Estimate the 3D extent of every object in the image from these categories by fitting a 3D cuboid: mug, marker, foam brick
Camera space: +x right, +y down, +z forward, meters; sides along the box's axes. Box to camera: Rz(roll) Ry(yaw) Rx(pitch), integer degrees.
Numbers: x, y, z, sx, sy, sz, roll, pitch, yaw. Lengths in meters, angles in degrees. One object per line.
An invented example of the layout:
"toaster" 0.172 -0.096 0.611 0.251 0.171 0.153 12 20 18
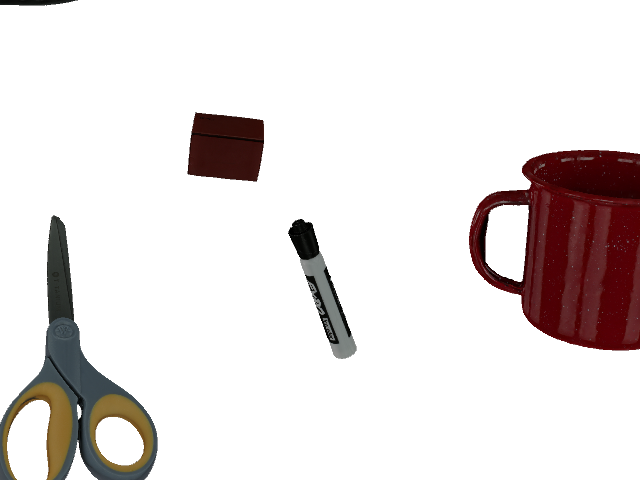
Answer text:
"mug" 0.135 0.004 0.549 0.117 0.081 0.093 3 20 4
"marker" 0.002 0.037 0.800 0.020 0.121 0.020 -15 29 8
"foam brick" -0.101 -0.101 1.151 0.078 0.051 0.053 6 31 -5

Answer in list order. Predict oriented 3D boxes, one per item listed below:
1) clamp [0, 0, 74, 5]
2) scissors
"clamp" -0.127 -0.158 0.585 0.171 0.039 0.120 -11 25 -26
"scissors" -0.134 0.067 0.630 0.096 0.201 0.016 14 -45 -9
